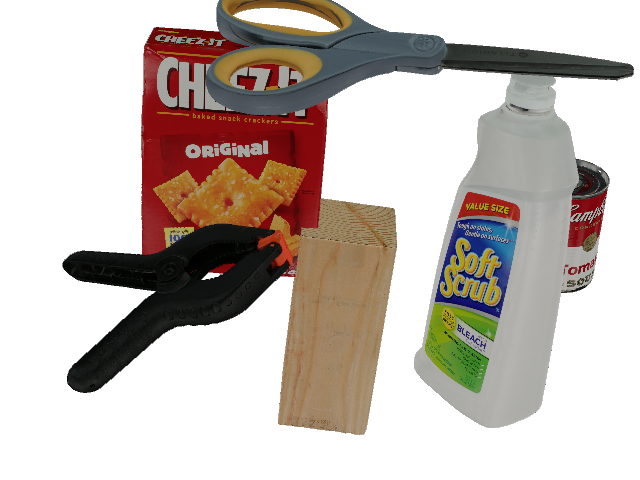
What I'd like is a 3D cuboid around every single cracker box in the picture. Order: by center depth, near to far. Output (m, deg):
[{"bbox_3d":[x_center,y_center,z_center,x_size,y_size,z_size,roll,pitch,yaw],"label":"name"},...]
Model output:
[{"bbox_3d":[-0.077,-0.075,0.966,0.164,0.214,0.072,4,24,-2],"label":"cracker box"}]

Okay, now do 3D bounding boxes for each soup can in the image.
[{"bbox_3d":[0.215,-0.013,0.948,0.068,0.102,0.068,0,33,0],"label":"soup can"}]

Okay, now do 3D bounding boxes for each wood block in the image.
[{"bbox_3d":[0.015,0.074,1.032,0.090,0.206,0.091,7,26,-1],"label":"wood block"}]

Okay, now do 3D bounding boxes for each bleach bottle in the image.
[{"bbox_3d":[0.123,0.003,0.737,0.068,0.251,0.103,-16,35,-29],"label":"bleach bottle"}]

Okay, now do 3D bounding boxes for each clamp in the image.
[{"bbox_3d":[-0.103,0.040,0.732,0.171,0.120,0.039,-15,-37,12],"label":"clamp"}]

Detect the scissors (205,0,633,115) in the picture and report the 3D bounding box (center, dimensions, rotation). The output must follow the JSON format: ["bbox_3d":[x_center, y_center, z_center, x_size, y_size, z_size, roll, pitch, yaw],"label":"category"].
[{"bbox_3d":[0.034,-0.077,0.496,0.202,0.016,0.096,18,50,18],"label":"scissors"}]
